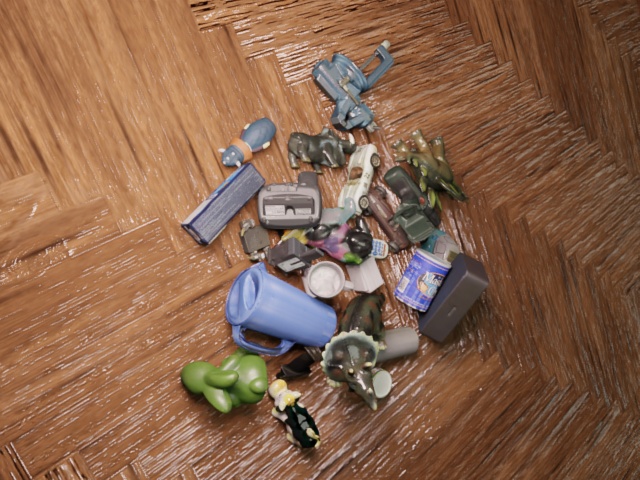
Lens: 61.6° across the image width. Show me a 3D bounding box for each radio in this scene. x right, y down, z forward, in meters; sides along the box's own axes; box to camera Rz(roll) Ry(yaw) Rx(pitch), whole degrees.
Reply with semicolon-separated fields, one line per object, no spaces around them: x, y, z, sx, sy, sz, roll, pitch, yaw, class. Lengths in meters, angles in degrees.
0.352;0.152;1.444;0.073;0.229;0.131;29;27;-7;radio

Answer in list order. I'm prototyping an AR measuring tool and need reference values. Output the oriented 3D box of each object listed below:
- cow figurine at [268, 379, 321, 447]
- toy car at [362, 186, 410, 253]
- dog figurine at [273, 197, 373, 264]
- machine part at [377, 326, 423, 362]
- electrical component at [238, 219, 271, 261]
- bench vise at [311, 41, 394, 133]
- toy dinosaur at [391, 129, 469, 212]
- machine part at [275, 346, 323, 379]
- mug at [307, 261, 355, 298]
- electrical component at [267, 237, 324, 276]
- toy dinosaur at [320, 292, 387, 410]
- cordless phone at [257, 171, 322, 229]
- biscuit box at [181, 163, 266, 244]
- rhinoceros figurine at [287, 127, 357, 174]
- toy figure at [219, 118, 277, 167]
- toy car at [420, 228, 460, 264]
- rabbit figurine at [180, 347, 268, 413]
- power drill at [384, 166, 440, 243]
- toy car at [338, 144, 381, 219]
-0.059;0.401;1.233;0.068;0.098;0.167;-35;109;-24;cow figurine
0.181;-0.057;1.442;0.089;0.053;0.202;-48;116;-23;toy car
-0.003;-0.004;1.271;0.219;0.108;0.191;-23;82;-29;dog figurine
0.176;0.276;1.415;0.243;0.079;0.079;-4;92;-36;machine part
-0.147;0.001;1.210;0.078;0.045;0.102;-14;97;-33;electrical component
0.105;-0.392;1.341;0.223;0.129;0.240;44;83;-6;bench vise
0.314;-0.178;1.470;0.471;0.105;0.198;1;66;-56;toy dinosaur
-0.041;0.284;1.233;0.084;0.139;0.039;6;54;-32;machine part
0.023;0.096;1.226;0.110;0.107;0.080;6;79;-4;mug
-0.051;0.031;1.190;0.074;0.119;0.048;37;38;-42;electrical component
0.095;0.207;1.253;0.405;0.131;0.192;-71;167;-46;toy dinosaur
-0.068;-0.110;1.236;0.147;0.184;0.088;-1;128;1;cordless phone
-0.205;-0.081;1.162;0.203;0.059;0.062;-50;114;-25;biscuit box
0.005;-0.221;1.313;0.190;0.073;0.112;-2;80;-34;rhinoceros figurine
-0.161;-0.211;1.198;0.154;0.064;0.057;-46;151;-22;toy figure
0.339;0.043;1.520;0.109;0.103;0.161;25;73;-31;toy car
-0.203;0.299;1.117;0.170;0.159;0.121;7;95;-20;rabbit figurine
0.258;-0.081;1.430;0.232;0.086;0.207;49;30;-19;power drill
0.098;-0.149;1.370;0.056;0.074;0.201;26;74;-36;toy car
